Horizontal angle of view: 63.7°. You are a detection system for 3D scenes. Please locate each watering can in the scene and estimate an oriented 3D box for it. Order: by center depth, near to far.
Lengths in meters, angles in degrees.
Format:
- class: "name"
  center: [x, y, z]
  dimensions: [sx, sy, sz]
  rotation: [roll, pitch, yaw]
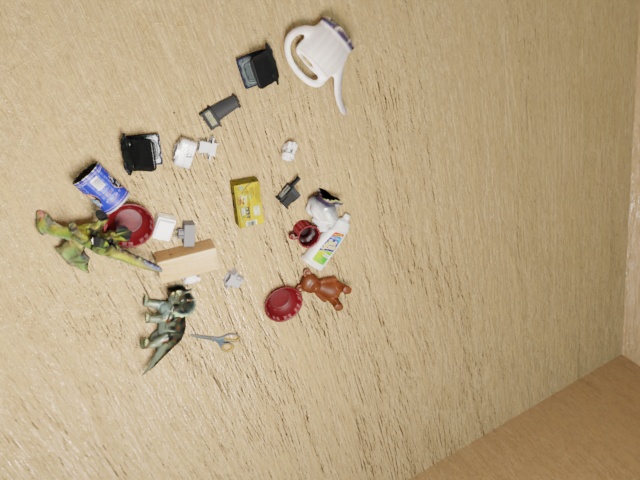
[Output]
- class: "watering can"
  center: [0.032, -0.615, 1.781]
  dimensions: [0.343, 0.224, 0.105]
  rotation: [39, 3, -32]

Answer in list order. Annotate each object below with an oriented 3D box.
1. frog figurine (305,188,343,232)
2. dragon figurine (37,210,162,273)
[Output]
- class: "frog figurine"
  center: [0.006, -0.100, 1.991]
  dimensions: [0.137, 0.157, 0.125]
  rotation: [23, 24, 2]
- class: "dragon figurine"
  center: [-0.741, 0.031, 1.687]
  dimensions: [0.239, 0.125, 0.406]
  rotation: [-31, -63, 36]
